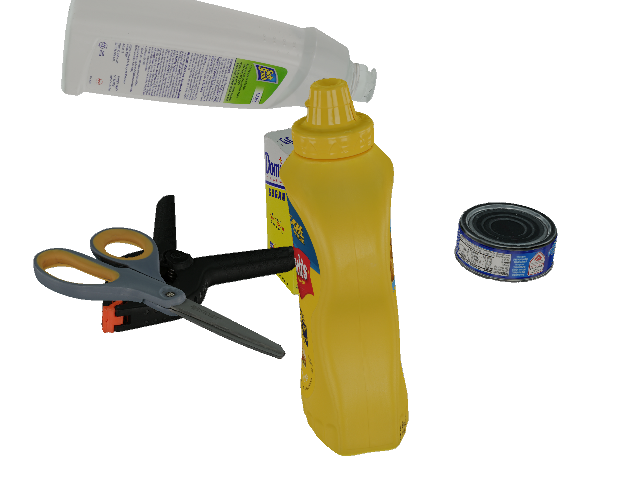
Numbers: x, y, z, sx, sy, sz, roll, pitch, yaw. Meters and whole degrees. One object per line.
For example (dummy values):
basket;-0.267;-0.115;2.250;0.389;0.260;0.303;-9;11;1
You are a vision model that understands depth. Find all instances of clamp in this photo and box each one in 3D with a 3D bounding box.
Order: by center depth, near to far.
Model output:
clamp;-0.144;0.023;1.017;0.165;0.036;0.209;26;37;27

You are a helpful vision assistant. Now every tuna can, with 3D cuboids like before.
tuna can;0.160;0.000;0.923;0.086;0.034;0.086;2;29;-1

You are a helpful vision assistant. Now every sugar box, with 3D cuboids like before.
sugar box;-0.032;-0.035;1.263;0.048;0.176;0.093;-13;26;-20

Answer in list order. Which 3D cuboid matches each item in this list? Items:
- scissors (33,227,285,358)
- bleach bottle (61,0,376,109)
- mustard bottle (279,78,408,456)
scissors;-0.101;0.030;0.738;0.202;0.016;0.096;13;31;16
bleach bottle;-0.080;-0.146;0.876;0.250;0.068;0.103;9;-29;-11
mustard bottle;0.012;0.010;0.559;0.058;0.192;0.096;-7;24;-4
